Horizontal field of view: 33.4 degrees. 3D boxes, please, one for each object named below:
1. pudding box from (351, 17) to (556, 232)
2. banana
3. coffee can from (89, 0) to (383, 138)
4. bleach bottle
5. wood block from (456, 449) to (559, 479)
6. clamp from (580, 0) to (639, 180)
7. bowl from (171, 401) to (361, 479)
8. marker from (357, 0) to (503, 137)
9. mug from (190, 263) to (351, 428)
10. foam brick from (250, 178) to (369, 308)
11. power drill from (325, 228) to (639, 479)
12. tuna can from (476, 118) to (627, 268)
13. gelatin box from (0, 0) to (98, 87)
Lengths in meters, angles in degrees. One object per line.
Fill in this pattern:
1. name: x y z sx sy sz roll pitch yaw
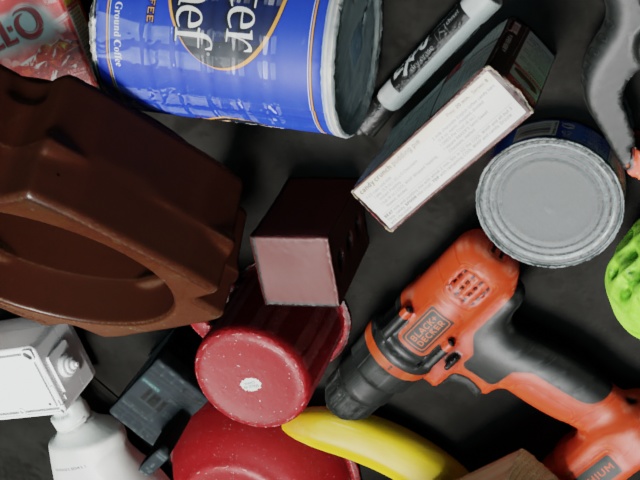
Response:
1. pudding box: 0.075 -0.065 0.601 0.039 0.090 0.114 42 124 -6
2. banana: 0.064 0.174 0.772 0.198 0.037 0.070 41 103 -4
3. coffee can: -0.044 -0.117 0.606 0.140 0.102 0.103 9 122 15
4. bleach bottle: -0.144 0.233 0.877 0.103 0.068 0.251 -16 110 27
5. wood block: 0.086 0.232 0.721 0.091 0.090 0.206 42 135 -7
6. clamp: 0.173 -0.115 0.566 0.120 0.039 0.172 19 124 11
7. bowl: -0.052 0.192 0.822 0.162 0.055 0.162 9 122 15
8. marker: 0.060 -0.102 0.627 0.020 0.020 0.121 41 124 -7
9. mug: -0.043 0.065 0.727 0.117 0.081 0.093 40 125 -6
10. foam brick: -0.004 0.001 0.677 0.051 0.078 0.053 0 121 19
11. power drill: 0.114 0.103 0.707 0.187 0.057 0.185 37 127 -4
12. tuna can: 0.138 -0.028 0.634 0.086 0.033 0.086 9 122 15
13. gelatin box: -0.183 -0.120 0.647 0.089 0.030 0.073 -11 115 16
